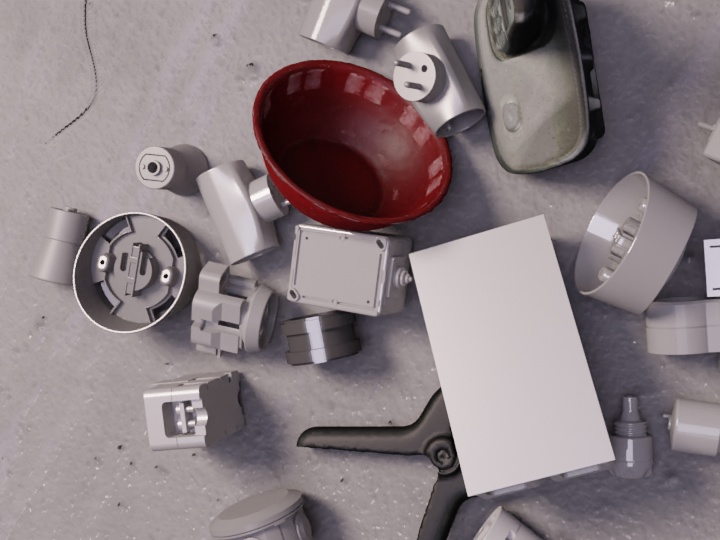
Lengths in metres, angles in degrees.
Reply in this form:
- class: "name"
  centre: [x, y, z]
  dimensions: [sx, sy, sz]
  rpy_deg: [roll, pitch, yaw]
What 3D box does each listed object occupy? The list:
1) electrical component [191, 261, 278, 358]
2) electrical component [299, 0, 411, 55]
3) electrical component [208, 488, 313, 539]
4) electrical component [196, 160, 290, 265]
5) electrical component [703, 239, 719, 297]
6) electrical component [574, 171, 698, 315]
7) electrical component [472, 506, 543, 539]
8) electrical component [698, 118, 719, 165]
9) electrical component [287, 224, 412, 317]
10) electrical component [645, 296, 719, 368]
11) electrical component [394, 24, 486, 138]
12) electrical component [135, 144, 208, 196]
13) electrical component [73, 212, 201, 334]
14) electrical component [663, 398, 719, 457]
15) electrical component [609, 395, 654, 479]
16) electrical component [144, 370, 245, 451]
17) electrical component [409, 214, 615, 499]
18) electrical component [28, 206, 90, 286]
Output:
- class: "electrical component"
  centre: [-0.102, 0.036, 0.883]
  dimensions: [0.057, 0.058, 0.078]
  rpy_deg: [12, 120, 9]
- class: "electrical component"
  centre: [0.001, -0.208, 0.851]
  dimensions: [0.079, 0.044, 0.077]
  rpy_deg: [24, 99, 12]
- class: "electrical component"
  centre: [-0.079, 0.215, 0.878]
  dimensions: [0.080, 0.080, 0.051]
  rpy_deg: [-18, 94, 15]
- class: "electrical component"
  centre: [-0.085, -0.054, 0.881]
  dimensions: [0.079, 0.044, 0.077]
  rpy_deg: [-23, 87, 14]
- class: "electrical component"
  centre: [0.291, -0.004, 0.779]
  dimensions: [0.081, 0.064, 0.042]
  rpy_deg: [-3, 91, 14]
- class: "electrical component"
  centre: [0.200, -0.018, 0.786]
  dimensions: [0.064, 0.099, 0.099]
  rpy_deg: [28, 99, 5]
- class: "electrical component"
  centre: [0.114, 0.221, 0.842]
  dimensions: [0.047, 0.055, 0.055]
  rpy_deg: [35, 101, 6]
- class: "electrical component"
  centre: [0.279, -0.093, 0.777]
  dimensions: [0.076, 0.083, 0.047]
  rpy_deg: [35, 104, 49]
- class: "electrical component"
  centre: [0.000, 0.000, 0.848]
  dimensions: [0.096, 0.061, 0.061]
  rpy_deg: [9, 95, 24]
- class: "electrical component"
  centre: [0.283, 0.056, 0.790]
  dimensions: [0.138, 0.052, 0.073]
  rpy_deg: [-4, 92, 14]
- class: "electrical component"
  centre: [0.052, -0.145, 0.818]
  dimensions: [0.043, 0.079, 0.077]
  rpy_deg: [-33, 75, 31]
- class: "electrical component"
  centre: [-0.157, -0.083, 0.887]
  dimensions: [0.044, 0.065, 0.044]
  rpy_deg: [1, 94, 14]
- class: "electrical component"
  centre: [-0.185, 0.001, 0.900]
  dimensions: [0.099, 0.064, 0.099]
  rpy_deg: [1, 93, 14]
- class: "electrical component"
  centre: [0.267, 0.120, 0.804]
  dimensions: [0.078, 0.040, 0.040]
  rpy_deg: [7, 95, 14]
- class: "electrical component"
  centre: [0.207, 0.127, 0.823]
  dimensions: [0.035, 0.035, 0.061]
  rpy_deg: [-1, 91, 14]
- class: "electrical component"
  centre: [-0.138, 0.114, 0.881]
  dimensions: [0.056, 0.089, 0.050]
  rpy_deg: [-6, 92, 15]
- class: "electrical component"
  centre: [0.114, 0.067, 0.805]
  dimensions: [0.105, 0.060, 0.186]
  rpy_deg: [-16, 71, 11]
- class: "electrical component"
  centre: [-0.258, -0.022, 0.930]
  dimensions: [0.044, 0.044, 0.065]
  rpy_deg: [14, 92, 13]
